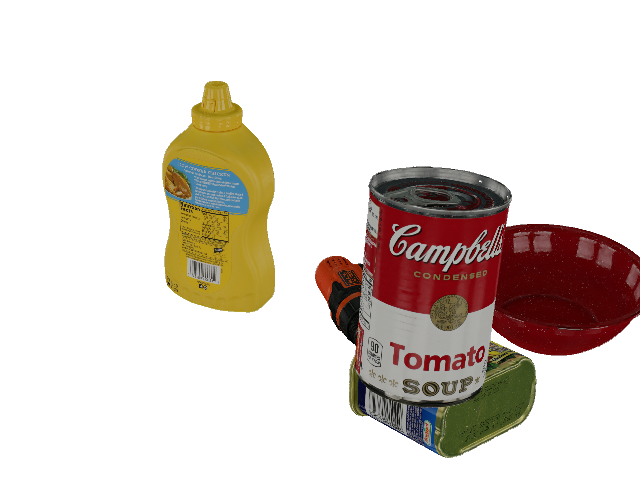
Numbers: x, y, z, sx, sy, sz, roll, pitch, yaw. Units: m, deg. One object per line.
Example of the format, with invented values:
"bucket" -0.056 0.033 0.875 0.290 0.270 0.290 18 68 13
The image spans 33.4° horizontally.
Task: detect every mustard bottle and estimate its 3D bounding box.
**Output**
"mustard bottle" -0.085 -0.038 0.885 0.096 0.192 0.058 15 30 24

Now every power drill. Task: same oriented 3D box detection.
"power drill" 0.102 0.061 1.117 0.187 0.057 0.184 -6 28 -15

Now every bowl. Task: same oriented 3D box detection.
"bowl" 0.195 0.048 0.899 0.162 0.055 0.162 1 31 -1

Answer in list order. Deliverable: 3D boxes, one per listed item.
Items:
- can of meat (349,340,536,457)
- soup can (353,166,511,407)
"can of meat" 0.084 0.098 0.726 0.101 0.057 0.084 -17 28 -38
"soup can" 0.053 0.022 0.525 0.068 0.102 0.068 4 21 -2
